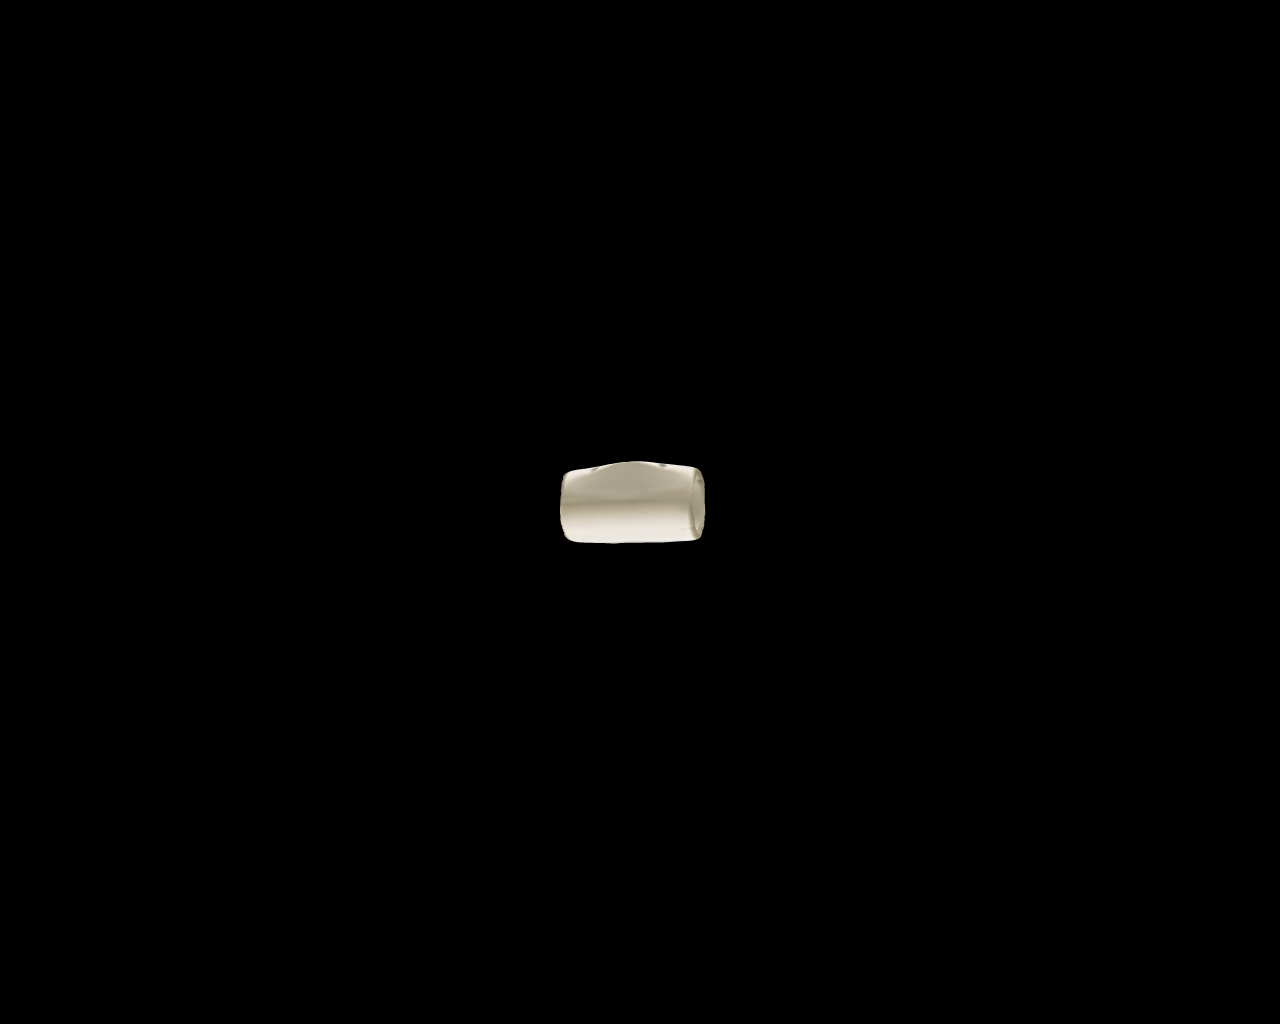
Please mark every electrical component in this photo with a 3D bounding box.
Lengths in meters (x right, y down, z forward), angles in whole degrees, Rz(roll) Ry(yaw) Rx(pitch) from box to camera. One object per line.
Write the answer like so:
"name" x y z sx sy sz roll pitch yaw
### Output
"electrical component" 0.001 -0.003 0.650 0.077 0.043 0.079 -2 -7 14
